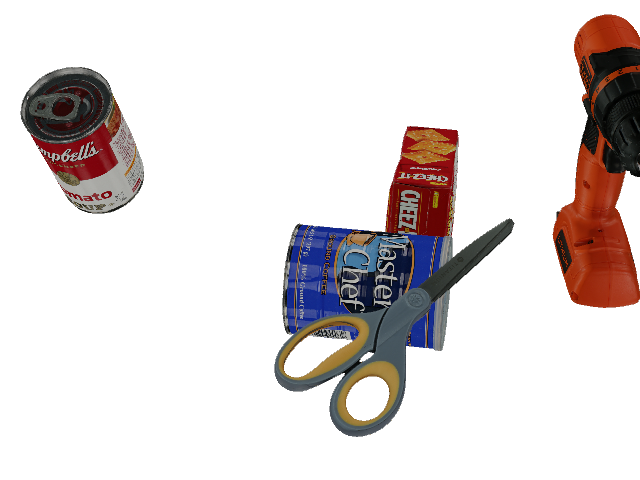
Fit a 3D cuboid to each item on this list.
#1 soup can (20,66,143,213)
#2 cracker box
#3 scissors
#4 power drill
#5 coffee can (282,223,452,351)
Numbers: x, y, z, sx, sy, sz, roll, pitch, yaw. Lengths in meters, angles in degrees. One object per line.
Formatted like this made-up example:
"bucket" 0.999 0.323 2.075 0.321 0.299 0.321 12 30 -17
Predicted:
"soup can" -0.179 -0.074 0.813 0.068 0.068 0.102 0 -30 7
"cracker box" 0.115 -0.023 1.222 0.072 0.164 0.213 6 23 8
"scissors" 0.067 0.061 0.718 0.201 0.096 0.016 -24 -29 -11
"power drill" 0.212 -0.045 0.765 0.057 0.188 0.184 2 36 3
"coffee can" 0.045 0.041 0.962 0.140 0.103 0.102 5 1 10
